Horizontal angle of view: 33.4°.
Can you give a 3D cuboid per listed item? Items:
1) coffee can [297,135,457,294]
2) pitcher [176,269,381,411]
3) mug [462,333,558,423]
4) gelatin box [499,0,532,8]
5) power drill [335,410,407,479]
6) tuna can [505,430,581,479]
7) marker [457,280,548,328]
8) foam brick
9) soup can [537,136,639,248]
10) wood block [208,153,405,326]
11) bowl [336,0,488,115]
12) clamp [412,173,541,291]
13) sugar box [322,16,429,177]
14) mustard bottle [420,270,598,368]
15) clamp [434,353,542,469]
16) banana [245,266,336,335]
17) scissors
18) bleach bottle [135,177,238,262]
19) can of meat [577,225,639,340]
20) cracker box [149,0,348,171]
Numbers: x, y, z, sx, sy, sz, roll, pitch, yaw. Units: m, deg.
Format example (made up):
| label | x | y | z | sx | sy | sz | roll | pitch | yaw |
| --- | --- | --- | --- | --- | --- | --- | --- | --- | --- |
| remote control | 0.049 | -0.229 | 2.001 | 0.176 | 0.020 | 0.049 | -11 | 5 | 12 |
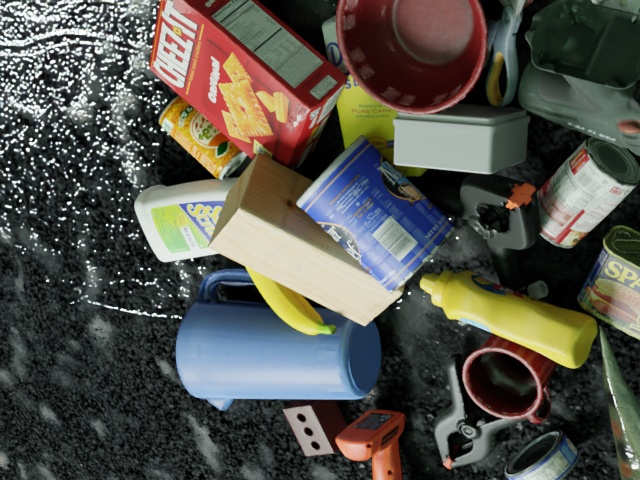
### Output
| label | x | y | z | sx | sy | sz | roll | pitch | yaw |
| --- | --- | --- | --- | --- | --- | --- | --- | --- | --- |
| coffee can | 0.060 | -0.027 | 1.134 | 0.140 | 0.102 | 0.103 | 44 | 130 | 0 |
| pitcher | -0.052 | 0.130 | 1.344 | 0.243 | 0.145 | 0.149 | -1 | 144 | 29 |
| mug | 0.225 | 0.151 | 1.200 | 0.093 | 0.081 | 0.117 | -30 | 97 | 40 |
| gelatin box | 0.183 | -0.258 | 1.002 | 0.073 | 0.030 | 0.089 | 50 | 168 | -1 |
| power drill | 0.068 | 0.323 | 1.346 | 0.057 | 0.184 | 0.188 | 1 | 107 | 31 |
| tuna can | 0.258 | 0.259 | 1.239 | 0.034 | 0.086 | 0.086 | 52 | 131 | 0 |
| marker | 0.205 | 0.074 | 1.212 | 0.121 | 0.020 | 0.020 | -28 | 99 | 40 |
| foam brick | -0.004 | 0.241 | 1.419 | 0.053 | 0.051 | 0.078 | -16 | 107 | 38 |
| soup can | 0.263 | -0.049 | 1.072 | 0.068 | 0.068 | 0.102 | 42 | 130 | 5 |
| wood block | -0.008 | 0.001 | 1.206 | 0.206 | 0.090 | 0.090 | 28 | 139 | -14 |
| bowl | 0.097 | -0.206 | 1.033 | 0.162 | 0.055 | 0.162 | 15 | 121 | 27 |
| clamp | 0.168 | -0.029 | 1.108 | 0.164 | 0.036 | 0.210 | 43 | 165 | 9 |
| sugar box | 0.064 | -0.157 | 1.154 | 0.093 | 0.048 | 0.176 | 2 | 118 | 33 |
| mustard bottle | 0.195 | 0.077 | 1.144 | 0.192 | 0.096 | 0.058 | 21 | 96 | 26 |
| clamp | 0.178 | 0.212 | 1.293 | 0.120 | 0.039 | 0.172 | 40 | 130 | 9 |
| banana | -0.051 | 0.041 | 1.262 | 0.198 | 0.037 | 0.070 | 52 | 133 | 10 |
| scissors | 0.172 | -0.217 | 1.016 | 0.202 | 0.016 | 0.096 | 90 | 158 | -45 |
| bleach bottle | -0.108 | -0.039 | 1.322 | 0.251 | 0.068 | 0.102 | -11 | 109 | 34 |
| can of meat | 0.326 | 0.047 | 1.095 | 0.102 | 0.057 | 0.084 | 30 | 131 | 16 |
| cracker box | -0.087 | -0.185 | 1.185 | 0.214 | 0.072 | 0.164 | 41 | 151 | 6 |
